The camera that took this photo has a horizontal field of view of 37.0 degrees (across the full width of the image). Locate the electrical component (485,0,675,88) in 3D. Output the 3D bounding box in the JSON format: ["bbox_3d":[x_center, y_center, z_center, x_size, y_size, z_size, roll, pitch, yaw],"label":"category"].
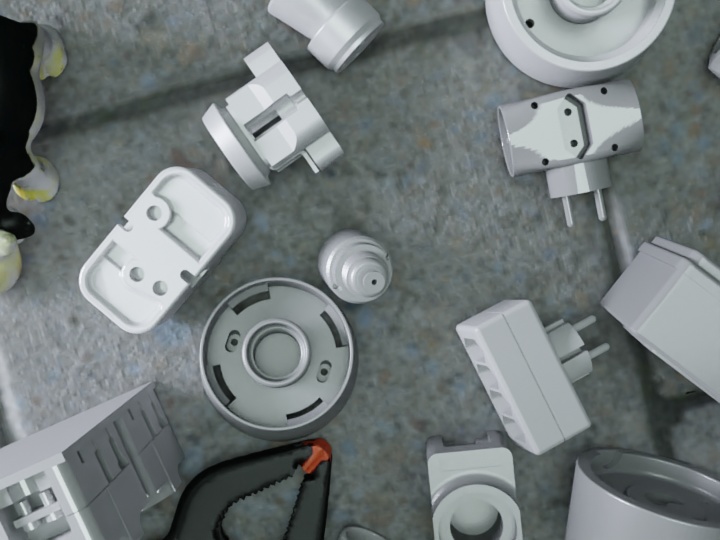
[{"bbox_3d":[0.129,-0.162,0.617,0.108,0.060,0.108,0,94,2],"label":"electrical component"}]

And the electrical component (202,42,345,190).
[{"bbox_3d":[-0.054,-0.084,0.631,0.057,0.058,0.078,-35,92,1],"label":"electrical component"}]

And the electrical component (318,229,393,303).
[{"bbox_3d":[0.000,0.000,0.628,0.040,0.078,0.040,-2,100,-12],"label":"electrical component"}]

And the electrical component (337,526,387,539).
[{"bbox_3d":[-0.003,0.187,0.658,0.040,0.040,0.046,25,100,0],"label":"electrical component"}]

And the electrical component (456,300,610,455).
[{"bbox_3d":[0.113,0.054,0.641,0.076,0.047,0.083,-27,93,-9],"label":"electrical component"}]

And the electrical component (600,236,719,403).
[{"bbox_3d":[0.200,0.037,0.606,0.109,0.108,0.056,37,97,-1],"label":"electrical component"}]

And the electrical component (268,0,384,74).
[{"bbox_3d":[-0.020,-0.149,0.631,0.055,0.045,0.045,44,94,-2],"label":"electrical component"}]

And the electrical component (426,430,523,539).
[{"bbox_3d":[0.068,0.147,0.644,0.050,0.055,0.089,-6,94,2],"label":"electrical component"}]

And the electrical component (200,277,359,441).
[{"bbox_3d":[-0.050,0.053,0.650,0.099,0.064,0.099,0,81,-2],"label":"electrical component"}]

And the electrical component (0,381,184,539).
[{"bbox_3d":[-0.168,0.124,0.585,0.105,0.186,0.060,-24,93,3],"label":"electrical component"}]

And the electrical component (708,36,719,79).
[{"bbox_3d":[0.239,-0.121,0.626,0.062,0.043,0.043,28,95,-2],"label":"electrical component"}]

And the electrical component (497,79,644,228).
[{"bbox_3d":[0.127,-0.066,0.633,0.077,0.043,0.079,-12,94,3],"label":"electrical component"}]

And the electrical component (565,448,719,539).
[{"bbox_3d":[0.171,0.152,0.618,0.108,0.108,0.060,12,101,1],"label":"electrical component"}]

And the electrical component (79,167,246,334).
[{"bbox_3d":[-0.114,-0.013,0.637,0.054,0.059,0.095,40,94,-1],"label":"electrical component"}]
